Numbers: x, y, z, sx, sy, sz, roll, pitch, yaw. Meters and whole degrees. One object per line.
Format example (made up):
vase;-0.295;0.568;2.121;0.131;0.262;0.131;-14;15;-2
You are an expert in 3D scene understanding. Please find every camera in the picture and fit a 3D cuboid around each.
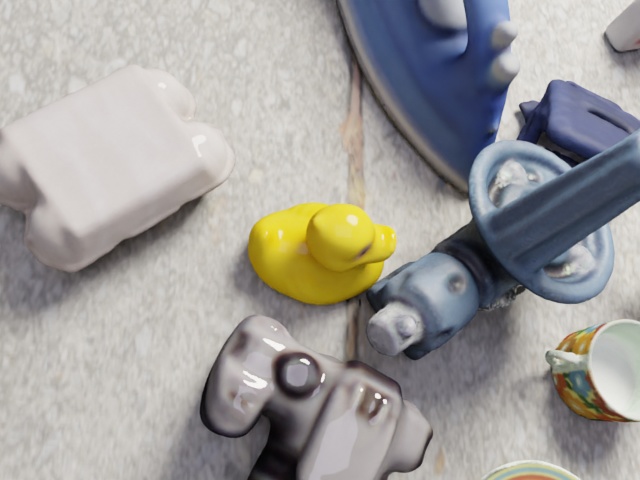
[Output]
camera;-0.017;0.135;0.348;0.143;0.100;0.137;29;70;-2

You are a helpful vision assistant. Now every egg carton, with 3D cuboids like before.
egg carton;-0.142;-0.052;0.394;0.150;0.069;0.107;-36;84;-19

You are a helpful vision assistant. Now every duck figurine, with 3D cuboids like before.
duck figurine;0.004;0.001;0.401;0.105;0.086;0.077;8;72;-10

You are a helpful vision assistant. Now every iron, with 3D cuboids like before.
iron;0.102;-0.177;0.446;0.119;0.141;0.258;-15;77;-16

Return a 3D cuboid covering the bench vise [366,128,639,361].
bench vise;0.132;0.007;0.356;0.121;0.219;0.208;37;70;1

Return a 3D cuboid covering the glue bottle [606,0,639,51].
glue bottle;0.334;-0.232;0.497;0.078;0.173;0.037;-22;79;-17

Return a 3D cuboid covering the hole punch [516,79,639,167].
hole punch;0.221;-0.082;0.470;0.108;0.091;0.101;27;70;-3
